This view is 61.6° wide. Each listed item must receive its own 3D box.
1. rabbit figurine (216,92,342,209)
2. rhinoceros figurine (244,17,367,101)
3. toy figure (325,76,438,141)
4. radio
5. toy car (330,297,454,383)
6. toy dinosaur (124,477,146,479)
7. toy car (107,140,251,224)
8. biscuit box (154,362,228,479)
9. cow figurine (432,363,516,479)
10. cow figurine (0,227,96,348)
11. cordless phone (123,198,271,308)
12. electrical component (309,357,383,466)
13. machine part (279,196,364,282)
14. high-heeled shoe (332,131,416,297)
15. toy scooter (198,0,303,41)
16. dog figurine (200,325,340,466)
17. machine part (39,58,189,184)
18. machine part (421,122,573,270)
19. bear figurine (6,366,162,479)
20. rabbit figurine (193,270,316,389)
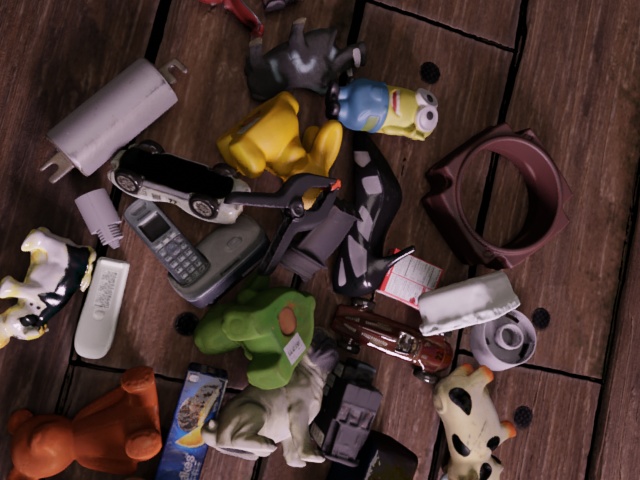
[{"bbox_3d":[-0.044,-0.117,0.789,0.162,0.122,0.173,-43,111,-20],"label":"rabbit figurine"},{"bbox_3d":[-0.021,-0.267,0.806,0.190,0.073,0.112,-21,91,-13],"label":"rhinoceros figurine"},{"bbox_3d":[0.095,-0.199,0.816,0.180,0.089,0.082,3,105,-15],"label":"toy figure"},{"bbox_3d":[0.048,0.386,0.760,0.073,0.131,0.229,25,82,-11],"label":"radio"},{"bbox_3d":[0.115,0.153,0.829,0.202,0.053,0.089,23,86,-12],"label":"toy car"},{"bbox_3d":[-0.219,0.397,0.670,0.472,0.105,0.198,-7,123,11],"label":"toy dinosaur"},{"bbox_3d":[-0.195,-0.080,0.741,0.202,0.056,0.073,18,57,10],"label":"toy car"},{"bbox_3d":[-0.184,0.278,0.748,0.059,0.063,0.202,16,84,-10],"label":"biscuit box"},{"bbox_3d":[0.231,0.303,0.831,0.127,0.085,0.194,-22,95,-19],"label":"cow figurine"},{"bbox_3d":[-0.371,0.073,0.716,0.098,0.068,0.167,24,83,-17],"label":"cow figurine"},{"bbox_3d":[-0.174,-0.009,0.761,0.146,0.088,0.184,-42,83,-11],"label":"cordless phone"},{"bbox_3d":[0.036,0.238,0.773,0.058,0.115,0.134,22,85,-14],"label":"electrical component"},{"bbox_3d":[-0.002,-0.002,0.789,0.084,0.039,0.139,38,104,-25],"label":"machine part"},{"bbox_3d":[0.055,-0.040,0.832,0.145,0.086,0.249,-26,68,23],"label":"high-heeled shoe"},{"bbox_3d":[-0.088,-0.368,0.796,0.184,0.075,0.135,-27,95,-10],"label":"toy scooter"},{"bbox_3d":[-0.064,0.202,0.750,0.172,0.121,0.190,21,57,-25],"label":"dog figurine"},{"bbox_3d":[-0.284,-0.170,0.740,0.243,0.079,0.079,-45,97,-10],"label":"machine part"},{"bbox_3d":[0.284,-0.068,0.860,0.201,0.087,0.201,-35,94,-12],"label":"machine part"},{"bbox_3d":[-0.308,0.246,0.694,0.196,0.131,0.120,-3,59,-17],"label":"bear figurine"},{"bbox_3d":[-0.101,0.107,0.738,0.121,0.170,0.159,60,41,-25],"label":"rabbit figurine"}]
